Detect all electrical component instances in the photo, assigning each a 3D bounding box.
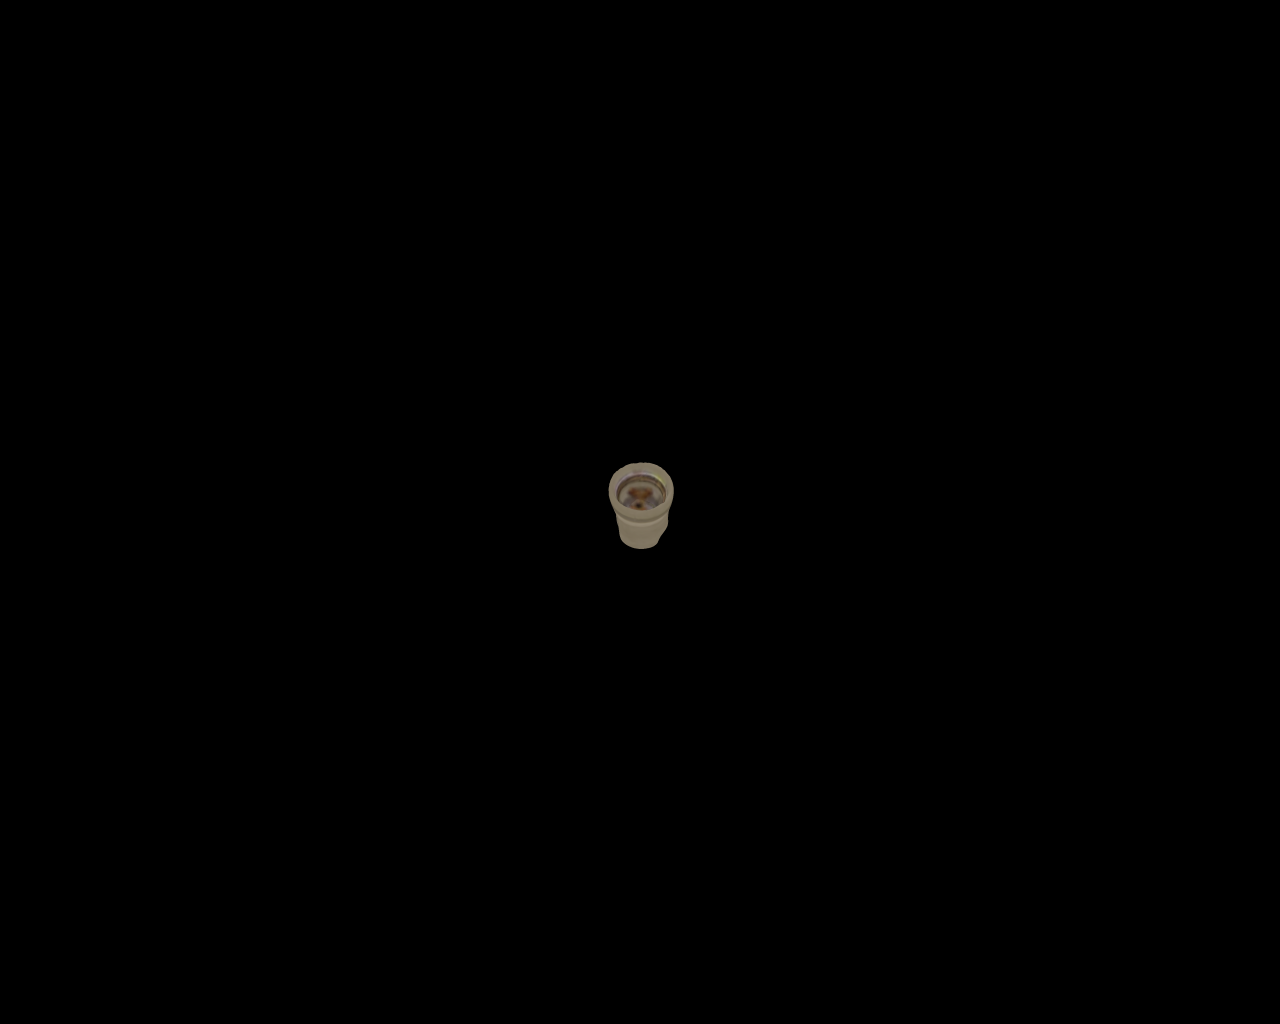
[{"bbox_3d":[0.001,-0.003,0.650,0.040,0.040,0.046,0,-36,0],"label":"electrical component"}]
